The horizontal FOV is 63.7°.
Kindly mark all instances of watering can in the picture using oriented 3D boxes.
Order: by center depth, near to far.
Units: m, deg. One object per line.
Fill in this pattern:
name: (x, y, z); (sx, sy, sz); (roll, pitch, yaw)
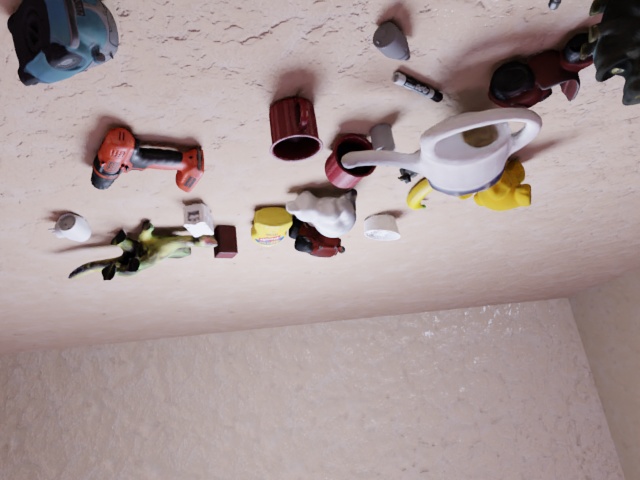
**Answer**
watering can: (0.225, -0.155, 0.950); (0.347, 0.106, 0.221); (-13, 158, 11)

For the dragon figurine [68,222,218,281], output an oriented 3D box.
dragon figurine: (-0.454, 0.045, 1.392); (0.407, 0.123, 0.242); (-16, 167, 27)

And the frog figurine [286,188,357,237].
frog figurine: (0.004, -0.062, 1.237); (0.160, 0.122, 0.137); (-8, -177, -34)
